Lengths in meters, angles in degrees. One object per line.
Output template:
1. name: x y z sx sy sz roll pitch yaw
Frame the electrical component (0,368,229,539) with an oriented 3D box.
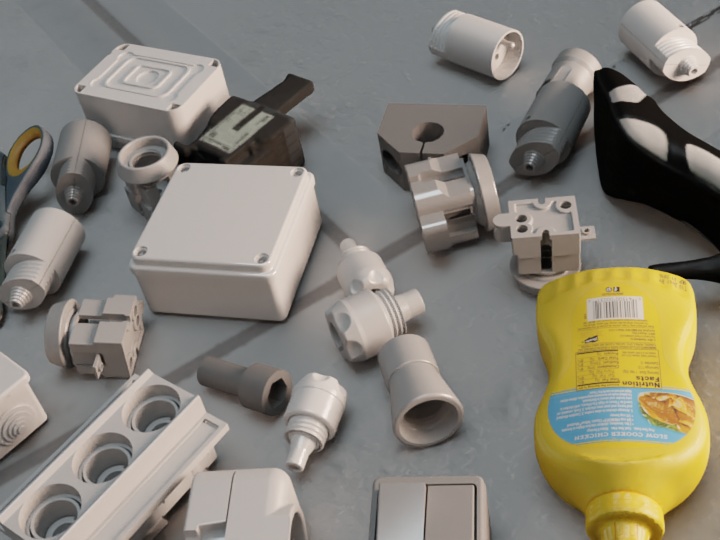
1. electrical component: -0.142 0.127 0.631 0.079 0.063 0.121 22 53 31

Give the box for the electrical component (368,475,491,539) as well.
1. electrical component: 0.037 0.149 0.571 0.062 0.061 0.096 -3 45 9

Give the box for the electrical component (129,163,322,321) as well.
1. electrical component: -0.094 -0.022 0.776 0.109 0.056 0.108 3 46 15

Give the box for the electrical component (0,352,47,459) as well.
1. electrical component: -0.267 0.092 0.703 0.100 0.048 0.100 27 56 33

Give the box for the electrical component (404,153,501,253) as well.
1. electrical component: 0.068 -0.051 0.771 0.057 0.058 0.078 -14 43 2

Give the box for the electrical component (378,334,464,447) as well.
1. electrical component: 0.034 0.071 0.666 0.044 0.044 0.065 -15 39 -4

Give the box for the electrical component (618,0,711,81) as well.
1. electrical component: 0.249 -0.181 0.873 0.043 0.043 0.081 -20 45 -8

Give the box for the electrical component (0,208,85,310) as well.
1. electrical component: -0.239 -0.003 0.798 0.043 0.043 0.081 2 46 14

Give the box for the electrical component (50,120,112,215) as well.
1. electrical component: -0.228 -0.081 0.875 0.043 0.043 0.081 -8 44 4

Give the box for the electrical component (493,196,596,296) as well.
1. electrical component: 0.124 -0.015 0.723 0.066 0.055 0.048 -4 44 7

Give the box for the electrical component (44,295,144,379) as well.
1. electrical component: -0.183 0.045 0.737 0.055 0.048 0.066 2 45 4

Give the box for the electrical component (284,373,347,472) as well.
1. electrical component: -0.031 0.095 0.660 0.035 0.035 0.061 6 49 18

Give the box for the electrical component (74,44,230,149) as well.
1. electrical component: -0.173 -0.141 0.914 0.113 0.057 0.078 14 50 25

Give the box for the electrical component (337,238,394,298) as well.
1. electrical component: 0.000 0.000 0.750 0.035 0.035 0.061 -19 42 -7

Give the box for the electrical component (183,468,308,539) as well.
1. electrical component: -0.062 0.158 0.589 0.059 0.053 0.095 -5 44 8

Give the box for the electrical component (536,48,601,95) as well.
1. electrical component: 0.167 -0.148 0.862 0.040 0.040 0.046 20 58 29

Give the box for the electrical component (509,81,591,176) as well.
1. electrical component: 0.142 -0.102 0.817 0.043 0.043 0.081 13 50 24

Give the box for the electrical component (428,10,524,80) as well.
1. electrical component: 0.095 -0.195 0.921 0.081 0.043 0.043 29 57 35

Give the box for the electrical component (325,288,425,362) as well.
1. electrical component: 0.012 0.032 0.708 0.062 0.043 0.043 -23 45 -14

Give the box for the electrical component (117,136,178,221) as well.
1. electrical component: -0.161 -0.071 0.841 0.048 0.055 0.066 -34 48 -21
